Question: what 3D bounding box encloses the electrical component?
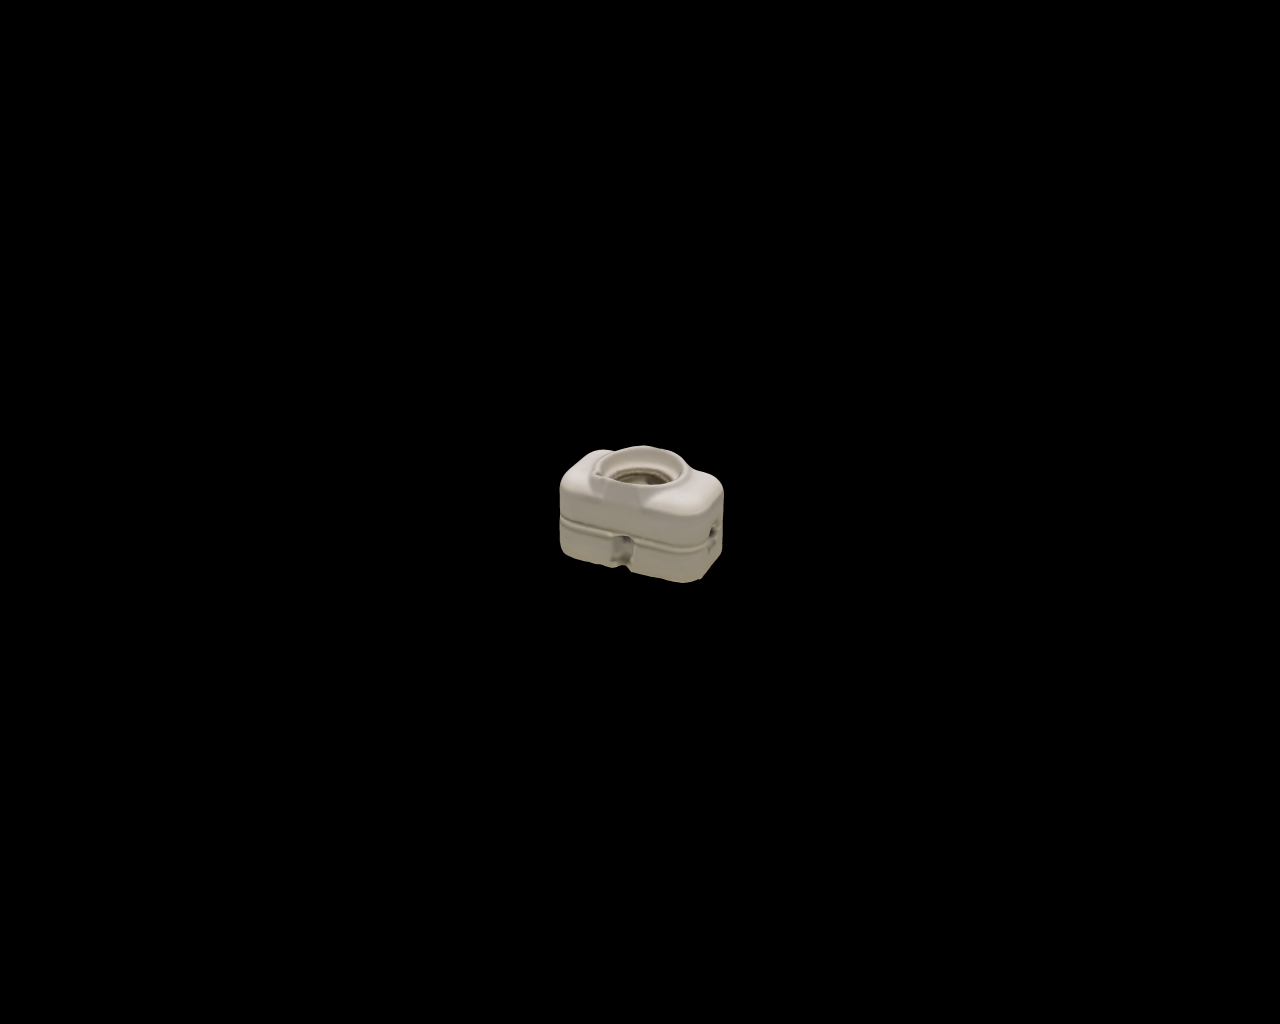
[{"bbox_3d":[0.001,-0.003,0.650,0.095,0.059,0.054,13,32,22],"label":"electrical component"}]
